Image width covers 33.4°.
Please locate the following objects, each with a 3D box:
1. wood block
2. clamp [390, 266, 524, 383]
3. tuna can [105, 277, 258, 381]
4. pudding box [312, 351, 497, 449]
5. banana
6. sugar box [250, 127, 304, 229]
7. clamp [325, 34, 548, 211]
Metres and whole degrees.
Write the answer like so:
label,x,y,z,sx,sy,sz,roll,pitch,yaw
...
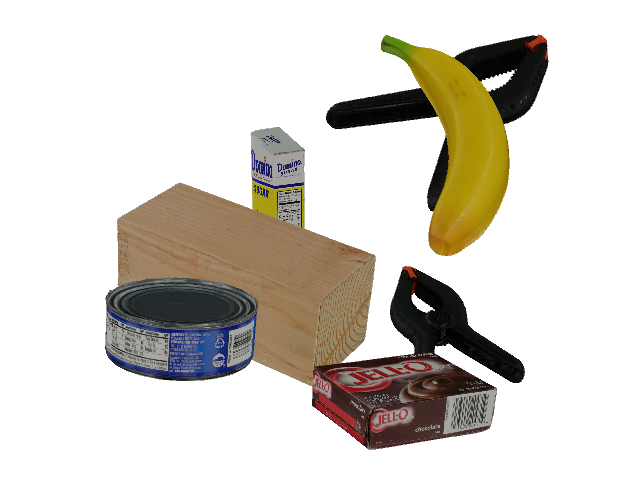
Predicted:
label,x,y,z,sx,sy,sz,roll,pitch,yaw
wood block,-0.067,0.034,0.921,0.206,0.090,0.090,21,33,25
clamp,0.131,0.093,1.084,0.120,0.171,0.039,0,-44,-17
tuna can,-0.079,0.049,0.606,0.086,0.034,0.086,5,14,-1
pudding box,0.062,0.119,0.811,0.113,0.039,0.090,-1,14,-28
banana,0.085,-0.062,0.676,0.069,0.198,0.037,-4,-44,-6
sugar box,-0.052,-0.040,1.295,0.048,0.176,0.093,-11,26,-18
clamp,0.130,-0.117,0.967,0.210,0.036,0.165,-29,50,-10
